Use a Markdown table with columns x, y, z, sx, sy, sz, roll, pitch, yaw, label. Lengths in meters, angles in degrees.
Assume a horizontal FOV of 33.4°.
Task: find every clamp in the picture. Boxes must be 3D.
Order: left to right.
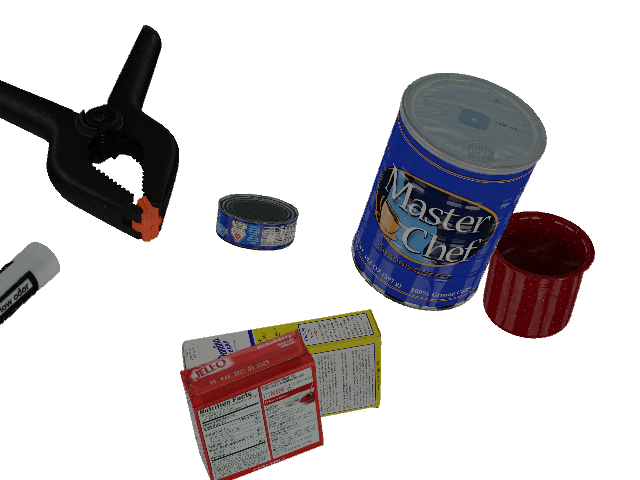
| x | y | z | sx | sy | sz | roll | pitch | yaw | label |
| --- | --- | --- | --- | --- | --- | --- | --- | --- | --- |
| -0.156 | -0.085 | 0.791 | 0.164 | 0.036 | 0.210 | -25 | 56 | -25 | clamp |

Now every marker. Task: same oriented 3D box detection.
| x | y | z | sx | sy | sz | roll | pitch | yaw | label |
| --- | --- | --- | --- | --- | --- | --- | --- | --- | --- |
| -0.158 | 0.043 | 0.459 | 0.020 | 0.020 | 0.121 | 0 | 36 | 39 | marker |

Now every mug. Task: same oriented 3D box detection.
| x | y | z | sx | sy | sz | roll | pitch | yaw | label |
| --- | --- | --- | --- | --- | --- | --- | --- | --- | --- |
| 0.186 | 0.026 | 0.968 | 0.093 | 0.081 | 0.117 | -17 | 44 | -23 | mug |

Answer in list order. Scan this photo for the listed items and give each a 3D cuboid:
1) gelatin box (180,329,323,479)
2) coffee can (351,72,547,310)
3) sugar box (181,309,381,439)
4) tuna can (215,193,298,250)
| x | y | z | sx | sy | sz | roll | pitch | yaw | label |
| --- | --- | --- | --- | --- | --- | --- | --- | --- | --- |
| -0.039 | 0.098 | 0.623 | 0.073 | 0.089 | 0.030 | -19 | 48 | -13 | gelatin box |
| 0.089 | -0.034 | 0.766 | 0.102 | 0.140 | 0.103 | 9 | 43 | -9 | coffee can |
| -0.034 | 0.122 | 0.970 | 0.176 | 0.093 | 0.048 | -7 | 36 | -6 | sugar box |
| -0.068 | -0.020 | 1.132 | 0.086 | 0.034 | 0.086 | 8 | 20 | -3 | tuna can |
